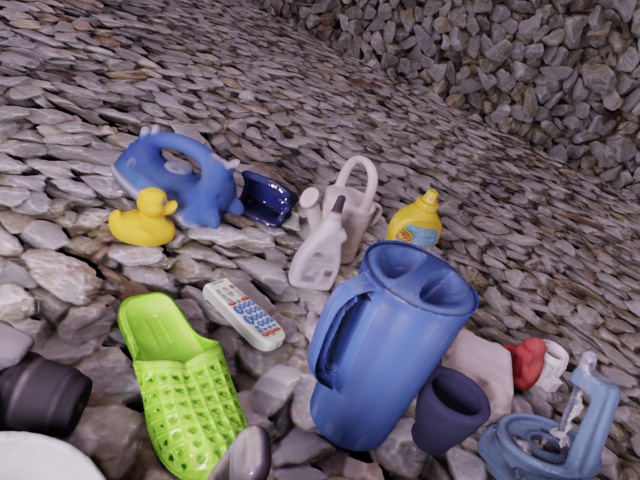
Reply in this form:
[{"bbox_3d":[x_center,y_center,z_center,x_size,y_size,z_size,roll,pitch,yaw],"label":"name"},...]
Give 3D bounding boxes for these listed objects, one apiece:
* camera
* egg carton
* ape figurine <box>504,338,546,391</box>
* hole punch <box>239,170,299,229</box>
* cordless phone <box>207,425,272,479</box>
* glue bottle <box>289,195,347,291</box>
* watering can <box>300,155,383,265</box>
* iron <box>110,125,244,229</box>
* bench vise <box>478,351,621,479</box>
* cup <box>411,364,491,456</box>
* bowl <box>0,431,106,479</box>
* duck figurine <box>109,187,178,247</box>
[{"bbox_3d":[-0.298,0.144,0.541,0.137,0.101,0.143,19,28,-5],"label":"camera"},{"bbox_3d":[0.229,0.198,0.848,0.107,0.069,0.150,24,28,3],"label":"egg carton"},{"bbox_3d":[0.322,0.190,0.904,0.076,0.092,0.077,16,29,-10],"label":"ape figurine"},{"bbox_3d":[-0.099,-0.090,1.093,0.108,0.091,0.101,26,29,8],"label":"hole punch"},{"bbox_3d":[-0.079,0.244,0.434,0.094,0.185,0.147,11,30,-19],"label":"cordless phone"},{"bbox_3d":[0.008,0.003,0.920,0.078,0.173,0.037,10,30,-21],"label":"glue bottle"},{"bbox_3d":[0.044,-0.059,1.031,0.100,0.194,0.173,36,31,24],"label":"watering can"},{"bbox_3d":[-0.251,-0.125,0.993,0.258,0.141,0.119,28,29,11],"label":"iron"},{"bbox_3d":[0.299,0.249,0.652,0.122,0.220,0.206,-11,42,-45],"label":"bench vise"},{"bbox_3d":[0.149,0.217,0.733,0.092,0.095,0.117,1,34,-33],"label":"cup"},{"bbox_3d":[-0.251,0.237,0.441,0.167,0.075,0.167,17,29,-9],"label":"bowl"},{"bbox_3d":[-0.272,-0.043,0.896,0.105,0.086,0.077,3,34,-32],"label":"duck figurine"}]
